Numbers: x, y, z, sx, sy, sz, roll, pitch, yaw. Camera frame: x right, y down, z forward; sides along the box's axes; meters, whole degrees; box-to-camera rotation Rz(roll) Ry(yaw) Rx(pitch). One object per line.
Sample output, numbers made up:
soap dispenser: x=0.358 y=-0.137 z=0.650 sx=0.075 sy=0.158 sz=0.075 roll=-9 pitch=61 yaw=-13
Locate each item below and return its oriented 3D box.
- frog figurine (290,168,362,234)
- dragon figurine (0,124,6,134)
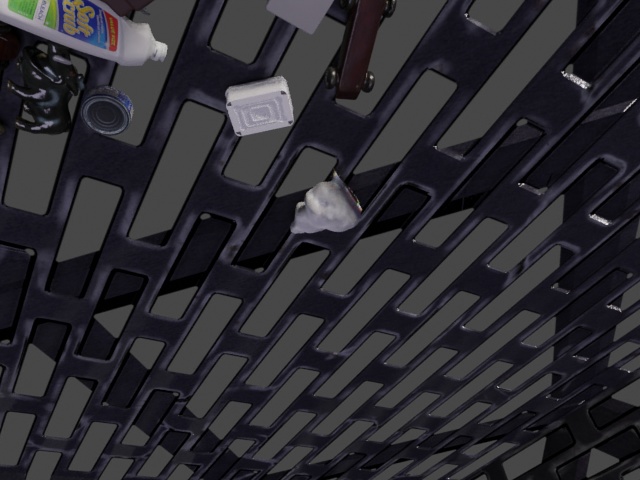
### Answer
frog figurine: x=0.003 y=-0.055 z=1.102 sx=0.159 sy=0.125 sz=0.135 roll=-36 pitch=149 yaw=9
dragon figurine: x=-0.704 y=-0.213 z=0.745 sx=0.407 sy=0.248 sz=0.120 roll=25 pitch=121 yaw=-27
